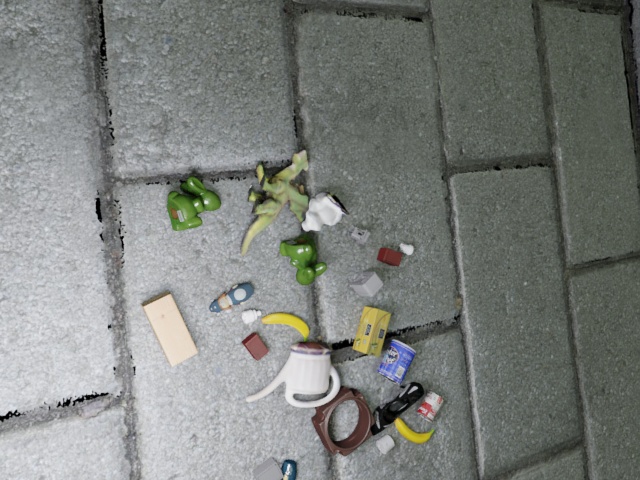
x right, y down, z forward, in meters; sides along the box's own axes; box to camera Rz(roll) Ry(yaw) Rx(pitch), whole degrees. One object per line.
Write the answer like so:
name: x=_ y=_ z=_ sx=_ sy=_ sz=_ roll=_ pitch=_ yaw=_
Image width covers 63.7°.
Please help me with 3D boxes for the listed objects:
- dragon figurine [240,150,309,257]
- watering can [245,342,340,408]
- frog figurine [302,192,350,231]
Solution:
dragon figurine: x=-0.134 y=-0.125 z=1.801 sx=0.242 sy=0.123 sz=0.410 roll=15 pitch=90 yaw=-33
watering can: x=-0.079 y=0.464 z=1.779 sx=0.347 sy=0.103 sz=0.226 roll=9 pitch=83 yaw=-26
frog figurine: x=0.006 y=-0.094 z=1.870 sx=0.158 sy=0.125 sz=0.135 roll=-40 pitch=136 yaw=15
